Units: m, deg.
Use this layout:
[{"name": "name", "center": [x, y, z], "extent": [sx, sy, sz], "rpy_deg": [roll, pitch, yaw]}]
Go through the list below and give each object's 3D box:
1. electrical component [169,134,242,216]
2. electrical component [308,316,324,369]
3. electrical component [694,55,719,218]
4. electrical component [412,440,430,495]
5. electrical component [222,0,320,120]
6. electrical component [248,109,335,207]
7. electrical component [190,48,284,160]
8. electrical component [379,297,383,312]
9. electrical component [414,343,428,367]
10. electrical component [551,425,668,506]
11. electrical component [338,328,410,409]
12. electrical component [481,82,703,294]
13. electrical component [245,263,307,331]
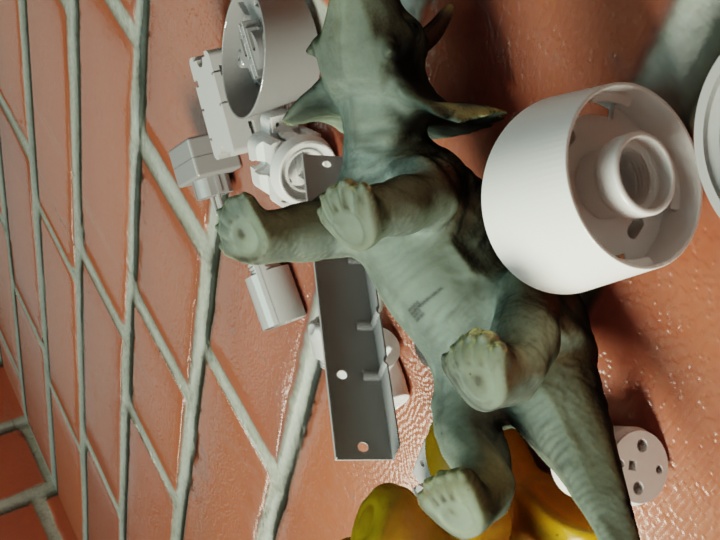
[{"name": "electrical component", "center": [-0.147, -0.091, 1.055], "extent": [0.066, 0.047, 0.076], "rpy_deg": [-12, 94, 64]}, {"name": "electrical component", "center": [-0.024, 0.071, 0.933], "extent": [0.035, 0.035, 0.061], "rpy_deg": [22, 128, 57]}, {"name": "electrical component", "center": [0.180, -0.052, 0.415], "extent": [0.108, 0.060, 0.108], "rpy_deg": [22, 118, 51]}, {"name": "electrical component", "center": [0.063, 0.167, 0.779], "extent": [0.083, 0.076, 0.047], "rpy_deg": [55, 149, 31]}, {"name": "electrical component", "center": [-0.075, -0.173, 0.844], "extent": [0.099, 0.064, 0.099], "rpy_deg": [41, 140, 46]}, {"name": "electrical component", "center": [-0.054, -0.086, 0.867], "extent": [0.057, 0.058, 0.078], "rpy_deg": [34, 135, 55]}, {"name": "electrical component", "center": [-0.102, -0.146, 0.923], "extent": [0.050, 0.056, 0.089], "rpy_deg": [1, 107, 62]}, {"name": "electrical component", "center": [0.000, 0.000, 0.836], "extent": [0.044, 0.044, 0.065], "rpy_deg": [45, 138, 43]}, {"name": "electrical component", "center": [0.072, 0.048, 0.713], "extent": [0.047, 0.055, 0.055], "rpy_deg": [25, 128, 51]}, {"name": "electrical component", "center": [0.144, 0.112, 0.623], "extent": [0.055, 0.045, 0.045], "rpy_deg": [-12, 95, 63]}, {"name": "electrical component", "center": [0.009, 0.070, 0.859], "extent": [0.077, 0.043, 0.079], "rpy_deg": [62, 152, 21]}, {"name": "electrical component", "center": [0.115, -0.040, 0.524], "extent": [0.064, 0.099, 0.099], "rpy_deg": [-14, 94, 58]}, {"name": "electrical component", "center": [-0.083, 0.011, 1.000], "extent": [0.043, 0.043, 0.081], "rpy_deg": [-29, 80, 63]}]
